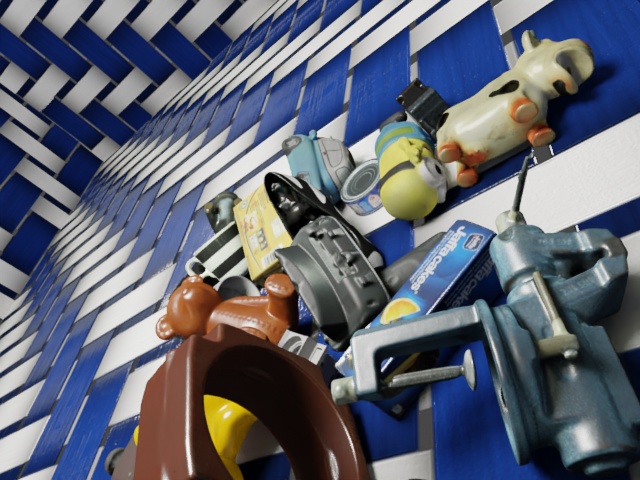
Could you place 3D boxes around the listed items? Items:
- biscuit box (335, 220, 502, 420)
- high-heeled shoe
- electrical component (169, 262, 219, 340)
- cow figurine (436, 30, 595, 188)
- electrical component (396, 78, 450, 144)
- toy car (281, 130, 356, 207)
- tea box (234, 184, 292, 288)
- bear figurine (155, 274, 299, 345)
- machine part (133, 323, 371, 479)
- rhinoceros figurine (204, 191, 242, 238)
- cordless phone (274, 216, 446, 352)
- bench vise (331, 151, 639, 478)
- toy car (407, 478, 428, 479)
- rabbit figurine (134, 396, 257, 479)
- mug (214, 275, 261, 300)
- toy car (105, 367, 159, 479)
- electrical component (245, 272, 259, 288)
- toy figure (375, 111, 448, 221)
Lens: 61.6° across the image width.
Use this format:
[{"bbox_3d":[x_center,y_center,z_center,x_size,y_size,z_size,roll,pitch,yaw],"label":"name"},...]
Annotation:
[{"bbox_3d":[0.108,0.075,0.534,0.202,0.062,0.059,-51,30,-3],"label":"biscuit box"},{"bbox_3d":[-0.001,-0.002,0.689,0.086,0.145,0.249,-44,31,11],"label":"high-heeled shoe"},{"bbox_3d":[-0.223,0.108,0.942,0.134,0.058,0.115,-54,21,7],"label":"electrical component"},{"bbox_3d":[0.228,-0.163,0.639,0.195,0.085,0.127,-32,39,30],"label":"cow figurine"},{"bbox_3d":[0.158,-0.175,0.754,0.048,0.074,0.119,-44,25,12],"label":"electrical component"},{"bbox_3d":[0.006,-0.113,0.868,0.103,0.109,0.162,-25,42,8],"label":"toy car"},{"bbox_3d":[-0.068,-0.010,0.837,0.098,0.068,0.170,-36,44,17],"label":"tea box"},{"bbox_3d":[-0.128,0.094,0.707,0.196,0.131,0.120,22,58,18],"label":"bear figurine"},{"bbox_3d":[-0.055,0.187,0.472,0.087,0.201,0.202,-45,34,20],"label":"machine part"},{"bbox_3d":[-0.163,-0.024,0.997,0.073,0.112,0.190,-17,48,-1],"label":"rhinoceros figurine"},{"bbox_3d":[0.056,0.022,0.601,0.184,0.088,0.147,-32,61,-3],"label":"cordless phone"},{"bbox_3d":[0.123,0.074,0.420,0.241,0.128,0.224,-15,62,11],"label":"bench vise"},{"bbox_3d":[0.119,0.210,0.367,0.202,0.056,0.073,-19,34,41],"label":"toy car"},{"bbox_3d":[-0.114,0.226,0.600,0.122,0.162,0.173,-13,61,30],"label":"rabbit figurine"},{"bbox_3d":[-0.153,0.120,0.835,0.107,0.080,0.109,-33,30,47],"label":"mug"},{"bbox_3d":[-0.236,0.272,0.787,0.089,0.053,0.202,6,59,33],"label":"toy car"},{"bbox_3d":[-0.123,0.074,0.900,0.094,0.021,0.063,-33,32,28],"label":"electrical component"},{"bbox_3d":[0.115,-0.098,0.717,0.089,0.082,0.180,-50,31,28],"label":"toy figure"}]
